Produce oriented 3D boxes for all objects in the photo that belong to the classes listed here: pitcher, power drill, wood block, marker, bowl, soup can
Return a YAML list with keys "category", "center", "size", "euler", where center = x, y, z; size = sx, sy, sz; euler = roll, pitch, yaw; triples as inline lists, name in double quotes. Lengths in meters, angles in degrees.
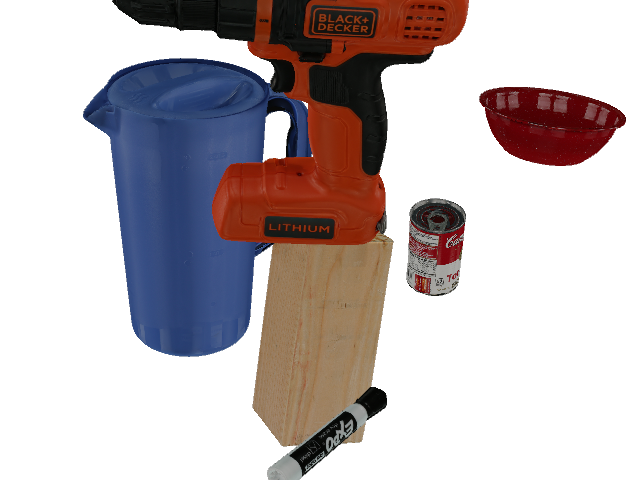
- category: "pitcher"
  center: [-0.102, -0.026, 0.919]
  size: [0.149, 0.243, 0.144]
  euler: [17, 33, 23]
- category: "power drill"
  center: [-0.022, -0.080, 0.596]
  size: [0.184, 0.057, 0.188]
  euler: [3, -43, -4]
- category: "wood block"
  center: [0.000, 0.086, 1.041]
  size: [0.090, 0.206, 0.091]
  euler: [1, 16, -23]
- category: "marker"
  center: [0.008, 0.136, 0.749]
  size: [0.020, 0.020, 0.120]
  euler: [0, 22, 42]
- category: "bowl"
  center: [0.253, -0.124, 1.188]
  size: [0.162, 0.055, 0.162]
  euler: [5, 23, -2]
- category: "soup can"
  center: [0.140, 0.009, 1.310]
  size: [0.068, 0.102, 0.068]
  euler: [0, 37, 0]
